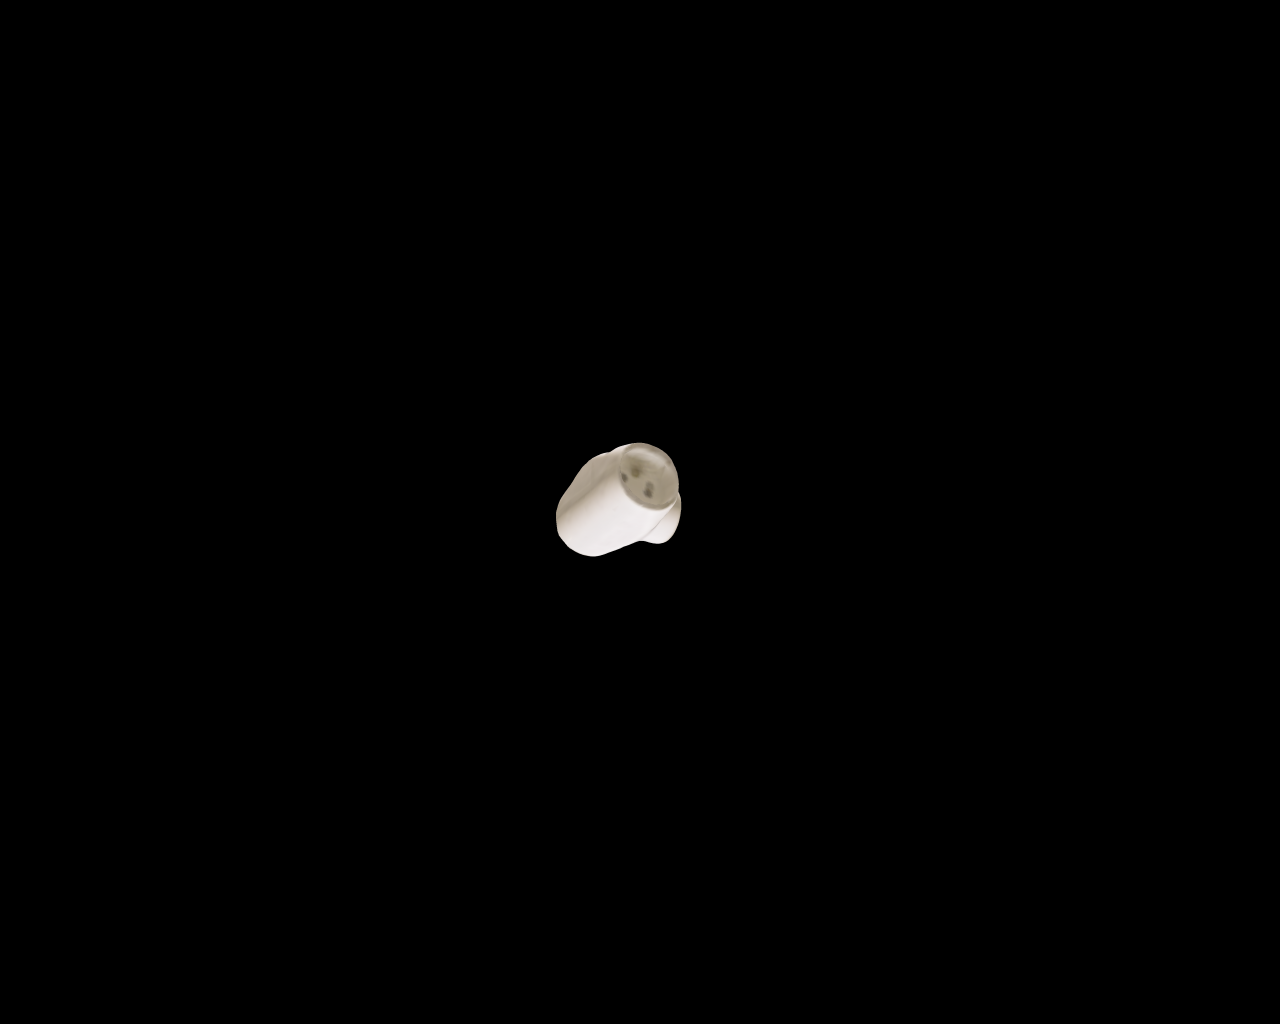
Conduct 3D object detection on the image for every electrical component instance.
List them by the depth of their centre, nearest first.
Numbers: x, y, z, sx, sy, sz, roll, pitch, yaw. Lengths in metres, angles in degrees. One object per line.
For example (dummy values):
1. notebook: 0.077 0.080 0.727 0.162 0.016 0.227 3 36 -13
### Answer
1. electrical component: 0.001 -0.003 0.650 0.079 0.044 0.077 15 -30 -28
